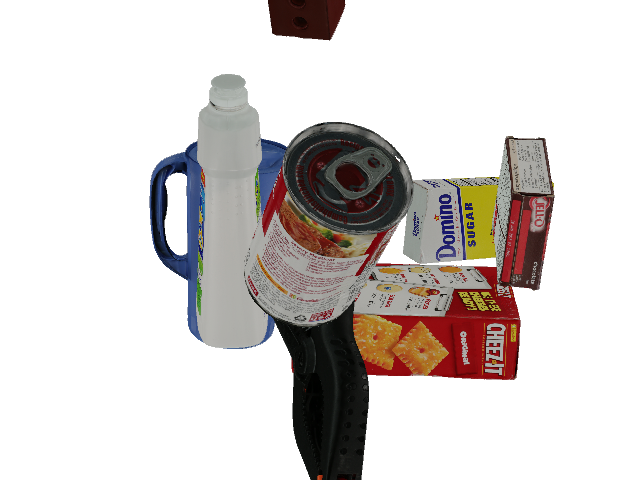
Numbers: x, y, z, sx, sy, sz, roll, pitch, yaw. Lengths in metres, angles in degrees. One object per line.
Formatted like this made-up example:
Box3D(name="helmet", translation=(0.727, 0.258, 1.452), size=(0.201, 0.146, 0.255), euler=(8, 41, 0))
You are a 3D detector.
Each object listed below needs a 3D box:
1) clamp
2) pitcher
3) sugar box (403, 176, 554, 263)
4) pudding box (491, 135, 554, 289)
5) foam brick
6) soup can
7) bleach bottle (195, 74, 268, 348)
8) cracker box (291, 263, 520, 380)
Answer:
Box3D(name="clamp", translation=(0.005, 0.074, 0.736), size=(0.036, 0.210, 0.165), euler=(5, -40, -19))
Box3D(name="pitcher", translation=(-0.112, 0.003, 1.283), size=(0.149, 0.243, 0.144), euler=(20, 26, 29))
Box3D(name="sugar box", translation=(0.186, -0.026, 1.255), size=(0.176, 0.093, 0.048), euler=(-6, 21, -26))
Box3D(name="pudding box", translation=(0.171, -0.026, 0.901), size=(0.039, 0.090, 0.113), euler=(5, 31, 2))
Box3D(name="foam brick", translation=(-0.013, -0.211, 0.873), size=(0.053, 0.051, 0.078), euler=(8, -39, 14))
Box3D(name="soup can", translation=(0.002, -0.005, 0.569), size=(0.068, 0.068, 0.102), euler=(0, -32, -18))
Box3D(name="bleach bottle", translation=(-0.079, -0.030, 0.936), size=(0.068, 0.251, 0.102), euler=(-1, 35, -5))
Box3D(name="cracker box", translation=(0.084, 0.079, 1.071), size=(0.214, 0.072, 0.164), euler=(2, 16, 5))
